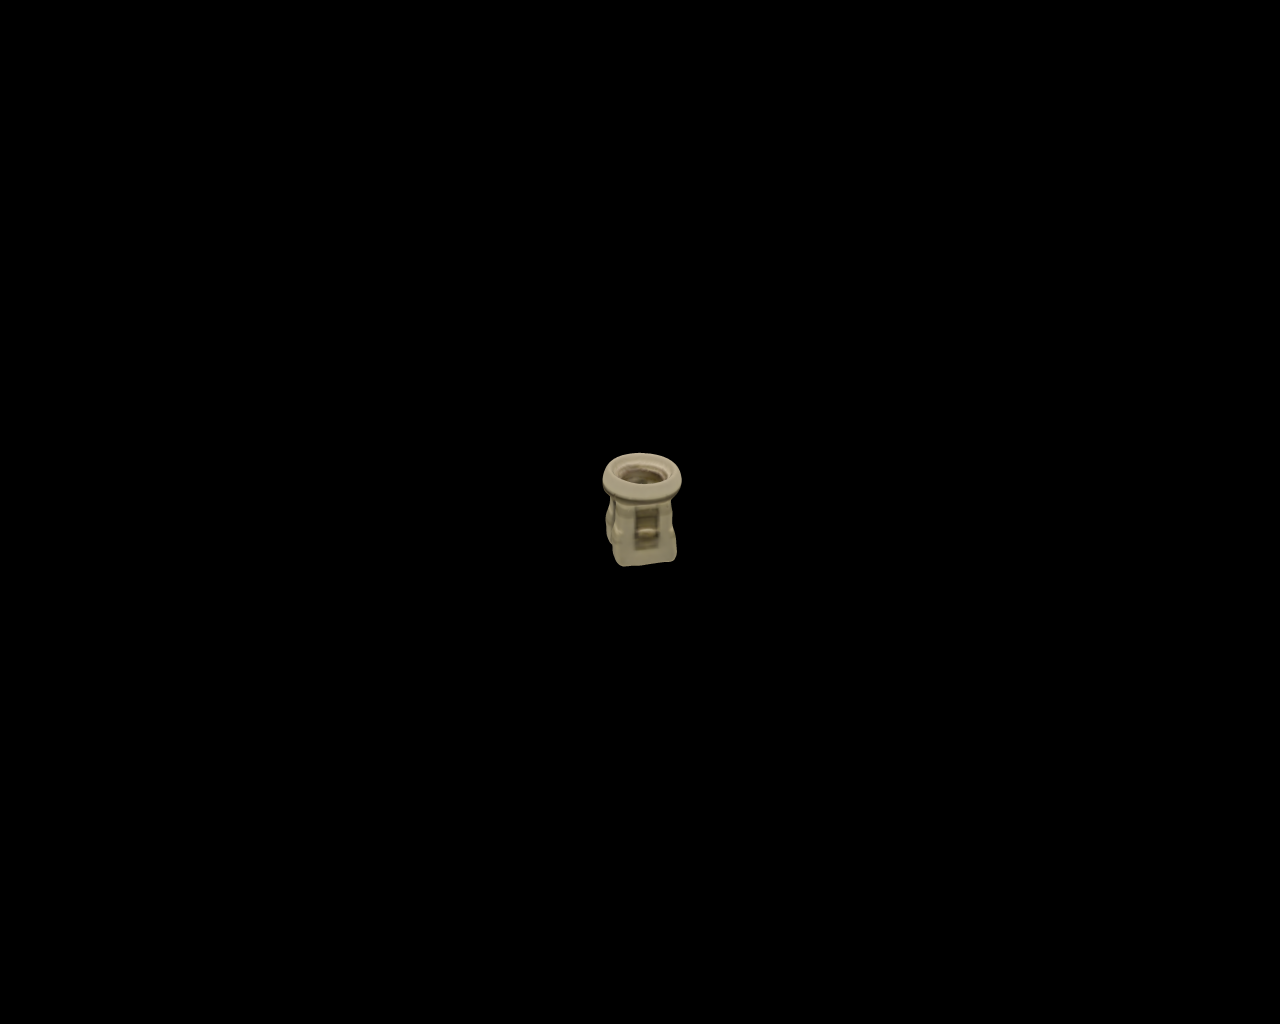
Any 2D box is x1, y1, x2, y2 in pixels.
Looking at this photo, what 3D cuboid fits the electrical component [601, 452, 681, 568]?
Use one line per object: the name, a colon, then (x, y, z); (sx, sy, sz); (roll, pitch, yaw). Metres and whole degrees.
electrical component: (0.001, -0.003, 0.650); (0.048, 0.055, 0.066); (-5, 29, -10)
